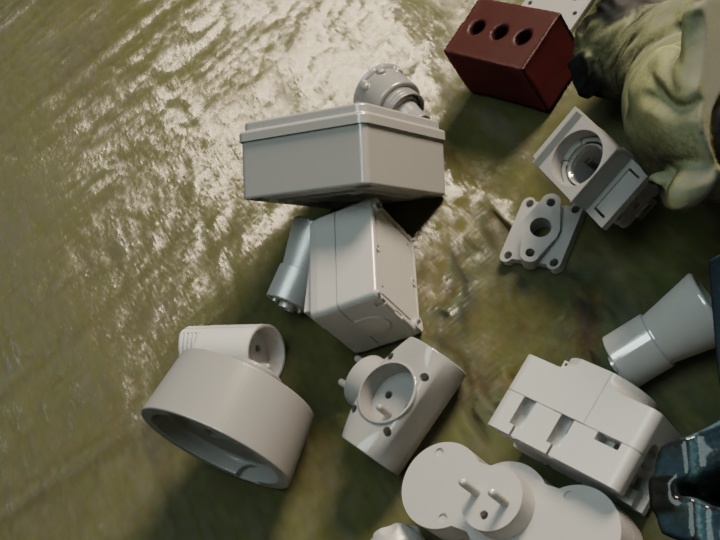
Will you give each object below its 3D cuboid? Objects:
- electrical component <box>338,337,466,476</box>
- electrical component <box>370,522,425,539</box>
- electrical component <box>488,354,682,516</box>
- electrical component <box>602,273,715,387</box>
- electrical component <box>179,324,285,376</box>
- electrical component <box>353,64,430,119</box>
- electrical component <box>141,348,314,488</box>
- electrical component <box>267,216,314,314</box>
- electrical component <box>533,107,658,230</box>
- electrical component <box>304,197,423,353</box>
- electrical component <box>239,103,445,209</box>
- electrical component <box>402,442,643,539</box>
[{"bbox_3d":[0.016,0.079,0.689,0.079,0.044,0.077,28,80,44],"label":"electrical component"},{"bbox_3d":[0.027,0.180,0.622,0.035,0.035,0.061,-31,50,16],"label":"electrical component"},{"bbox_3d":[0.128,0.087,0.599,0.089,0.050,0.055,23,77,43],"label":"electrical component"},{"bbox_3d":[0.171,0.037,0.608,0.065,0.044,0.044,-35,47,18],"label":"electrical component"},{"bbox_3d":[-0.100,0.062,0.785,0.081,0.043,0.043,-3,60,34],"label":"electrical component"},{"bbox_3d":[0.029,-0.124,0.816,0.048,0.048,0.062,-46,52,1],"label":"electrical component"},{"bbox_3d":[-0.082,0.092,0.711,0.108,0.108,0.060,6,60,38],"label":"electrical component"},{"bbox_3d":[-0.041,-0.001,0.787,0.044,0.044,0.065,13,75,41],"label":"electrical component"},{"bbox_3d":[0.150,-0.060,0.669,0.042,0.064,0.081,-50,44,17],"label":"electrical component"},{"bbox_3d":[0.000,0.000,0.741,0.061,0.062,0.096,-20,52,24],"label":"electrical component"},{"bbox_3d":[-0.011,-0.077,0.761,0.109,0.109,0.056,-4,87,34],"label":"electrical component"},{"bbox_3d":[0.079,0.130,0.589,0.138,0.074,0.052,12,69,40],"label":"electrical component"}]
